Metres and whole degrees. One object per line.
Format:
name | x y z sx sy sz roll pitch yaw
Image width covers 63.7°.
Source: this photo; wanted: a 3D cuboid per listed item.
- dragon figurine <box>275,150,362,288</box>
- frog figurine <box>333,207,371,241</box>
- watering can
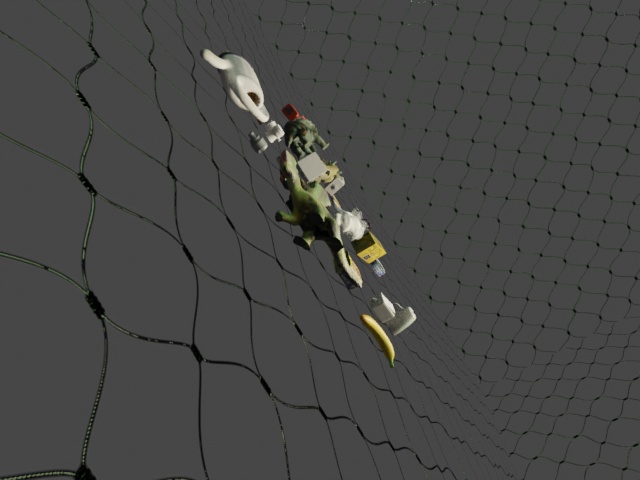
dragon figurine | 0.004 -0.071 1.415 0.404 0.121 0.249 52 30 -27
frog figurine | 0.108 -0.060 2.098 0.160 0.121 0.138 -13 78 -41
watering can | -0.264 -0.504 1.579 0.342 0.103 0.229 45 17 -50
